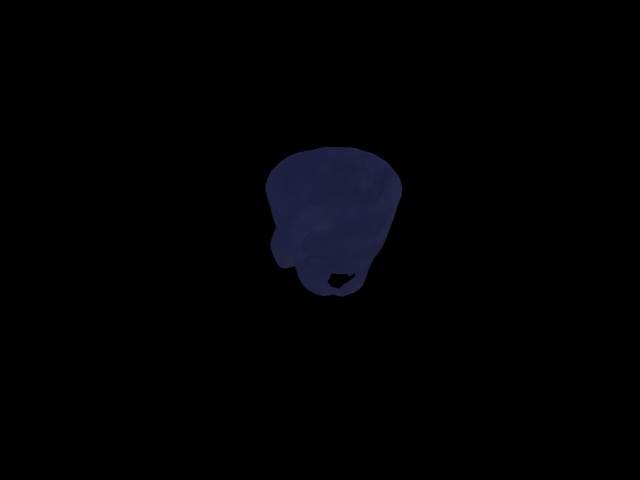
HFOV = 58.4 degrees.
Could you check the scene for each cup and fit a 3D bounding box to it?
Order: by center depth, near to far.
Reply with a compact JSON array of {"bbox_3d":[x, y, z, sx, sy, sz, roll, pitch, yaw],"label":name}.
[{"bbox_3d":[0.004,0.001,0.400,0.091,0.095,0.118,17,41,21],"label":"cup"}]
